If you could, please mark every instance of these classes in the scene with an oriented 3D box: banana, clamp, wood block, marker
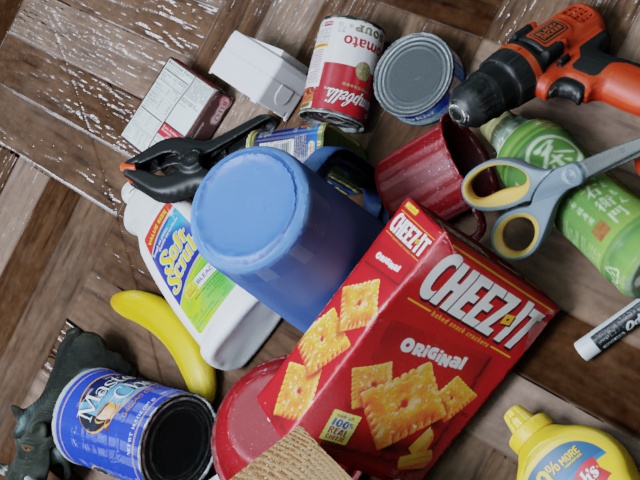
[{"bbox_3d":[-0.160,0.107,1.125,0.070,0.037,0.198,-48,57,12],"label":"banana"},{"bbox_3d":[-0.125,-0.068,1.116,0.171,0.039,0.120,-13,49,10],"label":"clamp"},{"bbox_3d":[-0.023,0.251,0.859,0.090,0.206,0.090,-35,62,-25],"label":"wood block"},{"bbox_3d":[0.263,0.058,0.879,0.121,0.020,0.020,-40,59,17],"label":"marker"}]

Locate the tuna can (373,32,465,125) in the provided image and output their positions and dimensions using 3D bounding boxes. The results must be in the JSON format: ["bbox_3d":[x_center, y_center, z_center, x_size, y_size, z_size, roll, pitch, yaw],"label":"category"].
[{"bbox_3d":[0.097,-0.155,1.037,0.086,0.033,0.086,-9,72,30],"label":"tuna can"}]

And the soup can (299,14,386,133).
[{"bbox_3d":[0.023,-0.165,1.066,0.069,0.068,0.102,8,81,34],"label":"soup can"}]

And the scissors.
[{"bbox_3d":[0.199,-0.032,0.844,0.202,0.016,0.096,-3,102,44],"label":"scissors"}]

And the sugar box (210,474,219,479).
[{"bbox_3d":[-0.062,0.303,1.003,0.093,0.048,0.176,-38,56,18],"label":"sugar box"}]

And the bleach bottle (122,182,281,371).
[{"bbox_3d":[-0.142,0.020,1.124,0.102,0.068,0.251,-52,54,8],"label":"bleach bottle"}]

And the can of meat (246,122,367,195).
[{"bbox_3d":[-0.011,-0.075,1.043,0.084,0.102,0.057,-5,74,29],"label":"can of meat"}]

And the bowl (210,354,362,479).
[{"bbox_3d":[-0.034,0.173,0.988,0.162,0.055,0.162,-7,62,14],"label":"bowl"}]

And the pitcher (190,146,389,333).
[{"bbox_3d":[-0.006,0.001,0.932,0.145,0.242,0.149,-33,60,11],"label":"pitcher"}]

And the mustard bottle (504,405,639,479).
[{"bbox_3d":[0.214,0.205,0.846,0.096,0.058,0.192,-50,56,15],"label":"mustard bottle"}]

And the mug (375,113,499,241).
[{"bbox_3d":[0.109,-0.045,0.970,0.082,0.093,0.117,-30,79,28],"label":"mug"}]

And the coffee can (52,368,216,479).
[{"bbox_3d":[-0.185,0.190,1.068,0.141,0.102,0.103,7,80,41],"label":"coffee can"}]

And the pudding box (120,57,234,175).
[{"bbox_3d":[-0.161,-0.136,1.195,0.090,0.039,0.113,38,96,34],"label":"pudding box"}]

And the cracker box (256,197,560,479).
[{"bbox_3d":[0.076,0.095,0.895,0.214,0.164,0.072,-53,38,9],"label":"cracker box"}]

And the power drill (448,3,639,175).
[{"bbox_3d":[0.224,-0.116,0.884,0.184,0.057,0.188,-37,57,-26],"label":"power drill"}]
